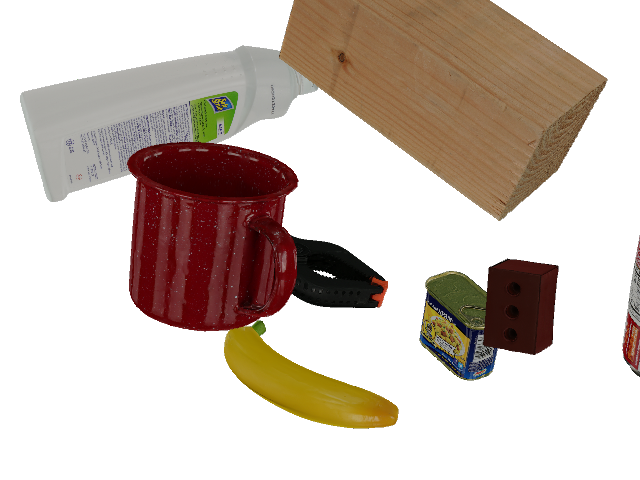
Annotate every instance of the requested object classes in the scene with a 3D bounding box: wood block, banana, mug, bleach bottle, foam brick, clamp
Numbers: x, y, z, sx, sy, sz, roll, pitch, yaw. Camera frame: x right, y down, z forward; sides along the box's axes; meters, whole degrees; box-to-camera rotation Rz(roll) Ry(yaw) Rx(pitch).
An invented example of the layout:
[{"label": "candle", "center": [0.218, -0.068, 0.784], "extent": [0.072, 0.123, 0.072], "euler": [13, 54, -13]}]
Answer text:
[{"label": "wood block", "center": [0.082, -0.122, 0.757], "extent": [0.206, 0.091, 0.090], "euler": [39, 49, 18]}, {"label": "banana", "center": [-0.023, 0.106, 0.855], "extent": [0.069, 0.037, 0.198], "euler": [-23, 32, -30]}, {"label": "mug", "center": [-0.055, 0.002, 0.588], "extent": [0.117, 0.081, 0.093], "euler": [27, 28, 38]}, {"label": "bleach bottle", "center": [-0.124, -0.110, 0.923], "extent": [0.250, 0.068, 0.103], "euler": [-15, -31, -13]}, {"label": "foam brick", "center": [0.186, 0.061, 0.991], "extent": [0.053, 0.078, 0.051], "euler": [8, 14, 29]}, {"label": "clamp", "center": [-0.035, 0.027, 1.112], "extent": [0.210, 0.036, 0.164], "euler": [23, 34, 10]}]

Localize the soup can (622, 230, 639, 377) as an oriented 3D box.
[{"label": "soup can", "center": [0.198, 0.021, 0.557], "extent": [0.068, 0.102, 0.068], "euler": [1, 25, -1]}]

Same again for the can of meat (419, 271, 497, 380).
[{"label": "can of meat", "center": [0.160, 0.099, 1.217], "extent": [0.057, 0.084, 0.102], "euler": [-17, 40, -29]}]
